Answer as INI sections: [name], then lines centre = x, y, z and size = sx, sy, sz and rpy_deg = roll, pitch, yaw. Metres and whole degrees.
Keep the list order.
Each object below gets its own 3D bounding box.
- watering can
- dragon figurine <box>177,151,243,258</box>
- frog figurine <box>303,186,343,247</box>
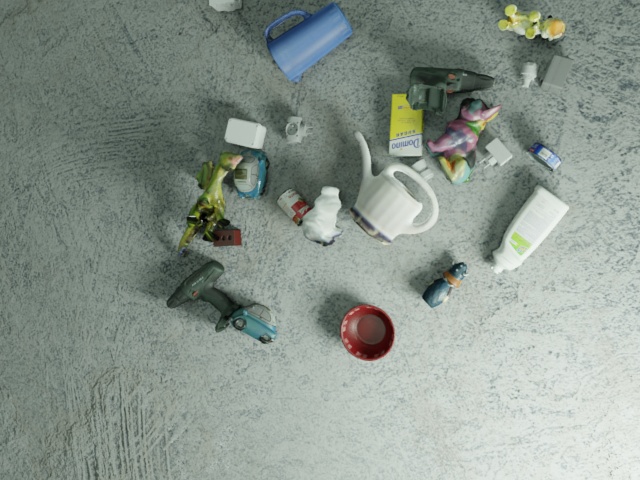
[watering can]
centre = 0.169, -0.135, 1.467
size = 0.350, 0.222, 0.104
rpy_deg = 44, 13, 13
[dragon figurine]
centre = -0.363, -0.133, 1.624
size = 0.121, 0.248, 0.403
rpy_deg = 21, -41, -32
[frog figurine]
centre = 0.005, -0.075, 1.499
size = 0.139, 0.157, 0.123
rpy_deg = -23, 21, -40
